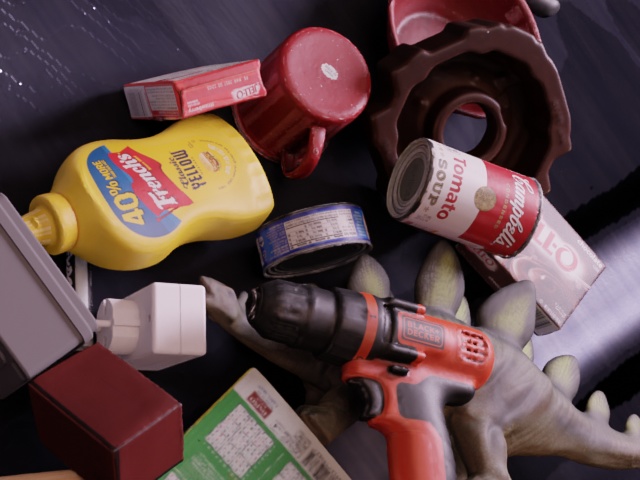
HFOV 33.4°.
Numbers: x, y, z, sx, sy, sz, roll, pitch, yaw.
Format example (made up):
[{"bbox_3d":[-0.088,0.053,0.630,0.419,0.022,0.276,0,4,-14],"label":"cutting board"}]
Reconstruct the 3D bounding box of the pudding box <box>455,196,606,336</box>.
[{"bbox_3d":[0.185,0.014,0.934,0.113,0.039,0.089,49,58,-6],"label":"pudding box"}]

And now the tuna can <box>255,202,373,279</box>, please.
[{"bbox_3d":[-0.005,0.001,0.809,0.086,0.086,0.034,-7,76,-30],"label":"tuna can"}]

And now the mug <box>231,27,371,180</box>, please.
[{"bbox_3d":[-0.013,-0.105,0.842,0.093,0.082,0.117,13,68,-24],"label":"mug"}]

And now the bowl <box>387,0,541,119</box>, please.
[{"bbox_3d":[0.117,-0.174,0.950,0.161,0.055,0.162,9,70,-25],"label":"bowl"}]

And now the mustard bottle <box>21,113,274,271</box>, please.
[{"bbox_3d":[-0.129,-0.029,0.750,0.191,0.058,0.096,-21,73,-41],"label":"mustard bottle"}]

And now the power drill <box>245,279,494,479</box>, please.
[{"bbox_3d":[0.033,0.122,0.687,0.184,0.057,0.187,15,60,-21],"label":"power drill"}]

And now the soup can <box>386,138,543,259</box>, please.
[{"bbox_3d":[0.111,-0.032,0.824,0.102,0.069,0.068,18,66,-20],"label":"soup can"}]

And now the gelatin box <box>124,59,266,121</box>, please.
[{"bbox_3d":[-0.094,-0.111,0.796,0.073,0.089,0.030,-20,106,-31],"label":"gelatin box"}]

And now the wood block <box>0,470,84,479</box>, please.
[{"bbox_3d":[-0.154,0.191,0.665,0.205,0.090,0.091,0,73,-28],"label":"wood block"}]

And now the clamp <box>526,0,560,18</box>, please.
[{"bbox_3d":[0.151,-0.279,1.012,0.171,0.039,0.120,5,70,-27],"label":"clamp"}]

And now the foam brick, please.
[{"bbox_3d":[-0.126,0.108,0.632,0.078,0.053,0.051,30,46,29],"label":"foam brick"}]

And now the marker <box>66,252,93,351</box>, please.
[{"bbox_3d":[-0.170,0.017,0.755,0.020,0.020,0.121,5,72,-27],"label":"marker"}]
